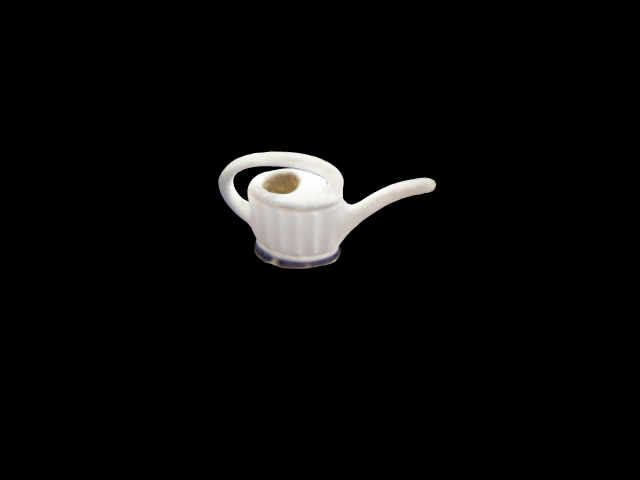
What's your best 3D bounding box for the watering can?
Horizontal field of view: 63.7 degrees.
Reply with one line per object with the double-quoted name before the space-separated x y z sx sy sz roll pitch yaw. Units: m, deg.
"watering can" 0.003 -0.043 0.850 0.348 0.219 0.106 8 45 8
